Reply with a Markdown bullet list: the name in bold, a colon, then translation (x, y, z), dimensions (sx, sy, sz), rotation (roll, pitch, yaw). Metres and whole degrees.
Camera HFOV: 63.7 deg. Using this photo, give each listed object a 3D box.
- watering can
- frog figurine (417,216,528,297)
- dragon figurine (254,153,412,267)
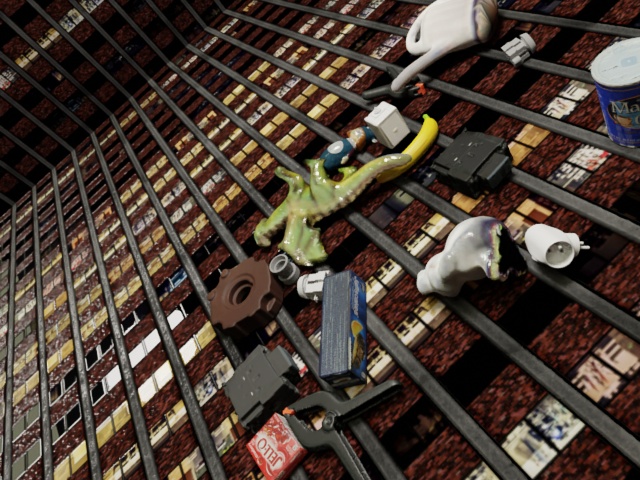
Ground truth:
- **watering can**: translation (0.303, -0.486, 1.234), dimensions (0.224, 0.102, 0.355), rotation (-1, 53, 38)
- **frog figurine**: translation (0.227, 0.027, 0.826), dimensions (0.158, 0.122, 0.139), rotation (-12, 14, 43)
- **dragon figurine**: translation (0.003, -0.056, 1.118), dimensions (0.408, 0.121, 0.246), rotation (-6, 68, 38)
